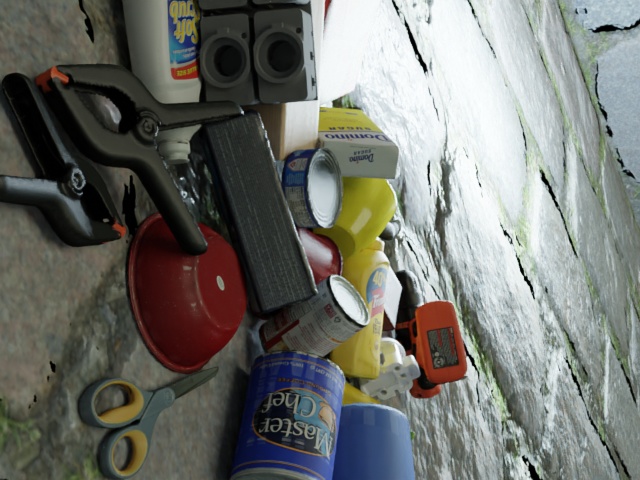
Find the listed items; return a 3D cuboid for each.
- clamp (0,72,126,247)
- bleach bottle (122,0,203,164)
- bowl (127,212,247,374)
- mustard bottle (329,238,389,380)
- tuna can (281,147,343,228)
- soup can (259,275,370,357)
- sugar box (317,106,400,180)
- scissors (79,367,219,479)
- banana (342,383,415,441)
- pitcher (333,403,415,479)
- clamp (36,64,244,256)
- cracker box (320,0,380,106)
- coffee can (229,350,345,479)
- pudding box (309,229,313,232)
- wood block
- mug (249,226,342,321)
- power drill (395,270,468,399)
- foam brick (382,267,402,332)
[{"bbox_3d":[-0.220,-0.041,0.878,0.171,0.039,0.120,56,35,-39],"label":"clamp"},{"bbox_3d":[-0.151,-0.200,1.065,0.102,0.068,0.251,7,76,-65],"label":"bleach bottle"},{"bbox_3d":[-0.117,0.046,1.035,0.162,0.055,0.162,37,47,-54],"label":"bowl"},{"bbox_3d":[0.051,0.075,1.321,0.096,0.058,0.191,27,68,-67],"label":"mustard bottle"},{"bbox_3d":[-0.008,-0.055,1.133,0.086,0.034,0.086,6,83,-64],"label":"tuna can"},{"bbox_3d":[-0.006,0.091,1.143,0.068,0.102,0.068,43,22,-23],"label":"soup can"},{"bbox_3d":[0.026,-0.119,1.268,0.176,0.093,0.048,-126,-139,-67],"label":"sugar box"},{"bbox_3d":[-0.145,0.163,0.966,0.201,0.016,0.096,12,71,-60],"label":"scissors"},{"bbox_3d":[0.041,0.195,1.285,0.197,0.070,0.037,35,67,-45],"label":"banana"},{"bbox_3d":[0.055,0.317,1.198,0.144,0.149,0.243,10,58,-17],"label":"pitcher"},{"bbox_3d":[-0.162,-0.087,0.961,0.209,0.036,0.164,24,63,-38],"label":"clamp"},{"bbox_3d":[0.001,-0.252,1.308,0.213,0.072,0.164,-39,150,-63],"label":"cracker box"},{"bbox_3d":[-0.032,0.198,1.088,0.102,0.103,0.140,53,35,-42],"label":"coffee can"},{"bbox_3d":[-0.009,0.002,1.296,0.090,0.039,0.113,55,34,-40],"label":"pudding box"},{"bbox_3d":[-0.056,-0.192,1.160,0.090,0.091,0.206,-11,105,-63],"label":"wood block"},{"bbox_3d":[-0.041,0.034,1.175,0.081,0.093,0.117,32,88,-50],"label":"mug"},{"bbox_3d":[0.142,0.124,1.443,0.188,0.057,0.184,128,-50,-82],"label":"power drill"},{"bbox_3d":[0.071,0.078,1.414,0.051,0.053,0.078,58,30,-35],"label":"foam brick"}]
